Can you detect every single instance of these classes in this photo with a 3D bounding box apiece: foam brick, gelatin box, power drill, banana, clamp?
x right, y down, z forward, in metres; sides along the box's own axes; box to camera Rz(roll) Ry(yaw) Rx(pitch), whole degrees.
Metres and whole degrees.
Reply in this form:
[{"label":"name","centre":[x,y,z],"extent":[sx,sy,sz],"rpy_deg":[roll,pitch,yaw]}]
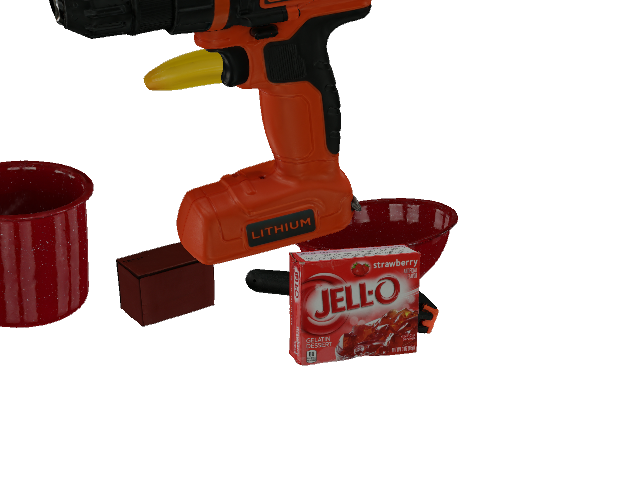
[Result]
[{"label":"foam brick","centre":[-0.145,0.039,1.002],"extent":[0.078,0.051,0.053],"rpy_deg":[-16,25,-30]},{"label":"gelatin box","centre":[0.023,0.043,0.732],"extent":[0.089,0.073,0.030],"rpy_deg":[-4,14,-19]},{"label":"power drill","centre":[-0.046,-0.080,0.580],"extent":[0.184,0.188,0.057],"rpy_deg":[-14,39,-19]},{"label":"banana","centre":[-0.078,-0.167,1.061],"extent":[0.198,0.037,0.069],"rpy_deg":[10,44,20]},{"label":"clamp","centre":[0.029,0.052,1.204],"extent":[0.210,0.036,0.164],"rpy_deg":[29,35,20]}]

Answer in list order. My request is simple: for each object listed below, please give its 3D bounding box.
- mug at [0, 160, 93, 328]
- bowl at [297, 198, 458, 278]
[{"label":"mug","centre":[-0.201,0.006,0.679],"extent":[0.117,0.081,0.093],"rpy_deg":[-15,31,-33]},{"label":"bowl","centre":[0.052,0.008,1.015],"extent":[0.162,0.055,0.162],"rpy_deg":[-7,17,2]}]
